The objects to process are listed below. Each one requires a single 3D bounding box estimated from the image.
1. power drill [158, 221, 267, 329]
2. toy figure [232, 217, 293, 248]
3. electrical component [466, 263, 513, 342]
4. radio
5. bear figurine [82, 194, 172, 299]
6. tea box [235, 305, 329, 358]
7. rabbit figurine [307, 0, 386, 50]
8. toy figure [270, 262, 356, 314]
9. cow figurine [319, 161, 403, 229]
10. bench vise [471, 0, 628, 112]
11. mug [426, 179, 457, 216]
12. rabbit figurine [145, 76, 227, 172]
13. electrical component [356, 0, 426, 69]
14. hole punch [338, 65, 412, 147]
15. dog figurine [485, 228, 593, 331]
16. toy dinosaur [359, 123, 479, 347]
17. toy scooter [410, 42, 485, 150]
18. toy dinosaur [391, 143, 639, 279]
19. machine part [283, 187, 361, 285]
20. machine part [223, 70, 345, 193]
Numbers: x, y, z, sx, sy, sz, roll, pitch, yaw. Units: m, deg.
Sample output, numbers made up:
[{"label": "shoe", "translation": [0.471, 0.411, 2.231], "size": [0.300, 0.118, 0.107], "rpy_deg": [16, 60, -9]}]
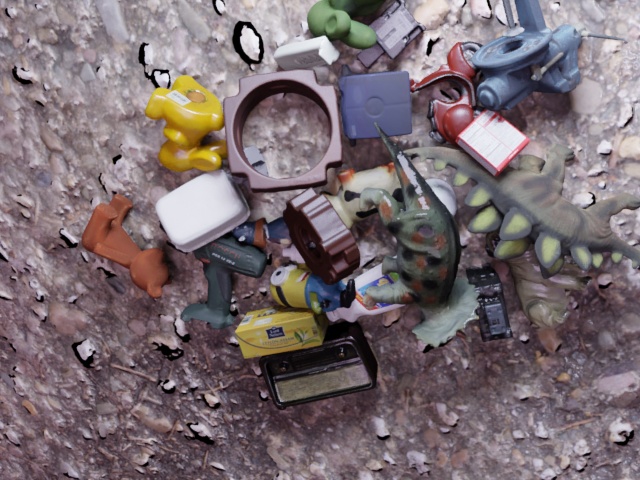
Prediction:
[{"label": "power drill", "translation": [-0.233, 0.069, 1.106], "size": [0.232, 0.086, 0.207], "rpy_deg": [15, 103, 2]}, {"label": "toy figure", "translation": [-0.094, -0.016, 1.056], "size": [0.155, 0.064, 0.057], "rpy_deg": [-5, 115, 10]}, {"label": "electrical component", "translation": [0.314, 0.119, 0.996], "size": [0.058, 0.134, 0.114], "rpy_deg": [-15, 107, 14]}, {"label": "radio", "translation": [-0.004, 0.261, 1.128], "size": [0.230, 0.073, 0.131], "rpy_deg": [-17, 106, 14]}, {"label": "bear figurine", "translation": [-0.374, 0.018, 1.086], "size": [0.196, 0.120, 0.132], "rpy_deg": [34, 107, -5]}, {"label": "tea box", "translation": [-0.076, 0.179, 1.101], "size": [0.170, 0.098, 0.068], "rpy_deg": [-12, 106, 15]}, {"label": "rabbit figurine", "translation": [0.049, -0.383, 0.878], "size": [0.170, 0.121, 0.159], "rpy_deg": [-39, 55, 42]}, {"label": "toy figure", "translation": [-0.018, 0.099, 1.050], "size": [0.180, 0.082, 0.089], "rpy_deg": [10, 104, 27]}, {"label": "cow figurine", "translation": [0.073, -0.071, 1.002], "size": [0.195, 0.085, 0.127], "rpy_deg": [-13, 100, 13]}, {"label": "bench vise", "translation": [0.320, -0.320, 0.823], "size": [0.224, 0.129, 0.240], "rpy_deg": [-31, 119, -3]}, {"label": "mug", "translation": [0.212, -0.050, 0.970], "size": [0.081, 0.107, 0.109], "rpy_deg": [-30, 99, 19]}, {"label": "rabbit figurine", "translation": [-0.243, -0.195, 1.008], "size": [0.162, 0.122, 0.173], "rpy_deg": [29, 127, -7]}, {"label": "electrical component", "translation": [0.113, -0.346, 0.918], "size": [0.119, 0.048, 0.074], "rpy_deg": [-36, 99, 17]}, {"label": "hole punch", "translation": [0.097, -0.230, 0.917], "size": [0.116, 0.092, 0.142], "rpy_deg": [-11, 111, -12]}, {"label": "dog figurine", "translation": [0.376, 0.065, 0.998], "size": [0.191, 0.121, 0.172], "rpy_deg": [29, 108, 14]}, {"label": "toy dinosaur", "translation": [0.171, 0.016, 0.884], "size": [0.192, 0.131, 0.404], "rpy_deg": [9, 123, 30]}, {"label": "toy scooter", "translation": [0.217, -0.239, 0.922], "size": [0.135, 0.075, 0.183], "rpy_deg": [-6, 104, 11]}, {"label": "toy dinosaur", "translation": [0.352, -0.060, 0.892], "size": [0.472, 0.105, 0.198], "rpy_deg": [32, 74, 7]}, {"label": "machine part", "translation": [-0.002, -0.003, 0.940], "size": [0.056, 0.179, 0.179], "rpy_deg": [-30, 104, -17]}, {"label": "machine part", "translation": [-0.062, -0.188, 0.950], "size": [0.202, 0.087, 0.201], "rpy_deg": [-6, 90, 1]}]
